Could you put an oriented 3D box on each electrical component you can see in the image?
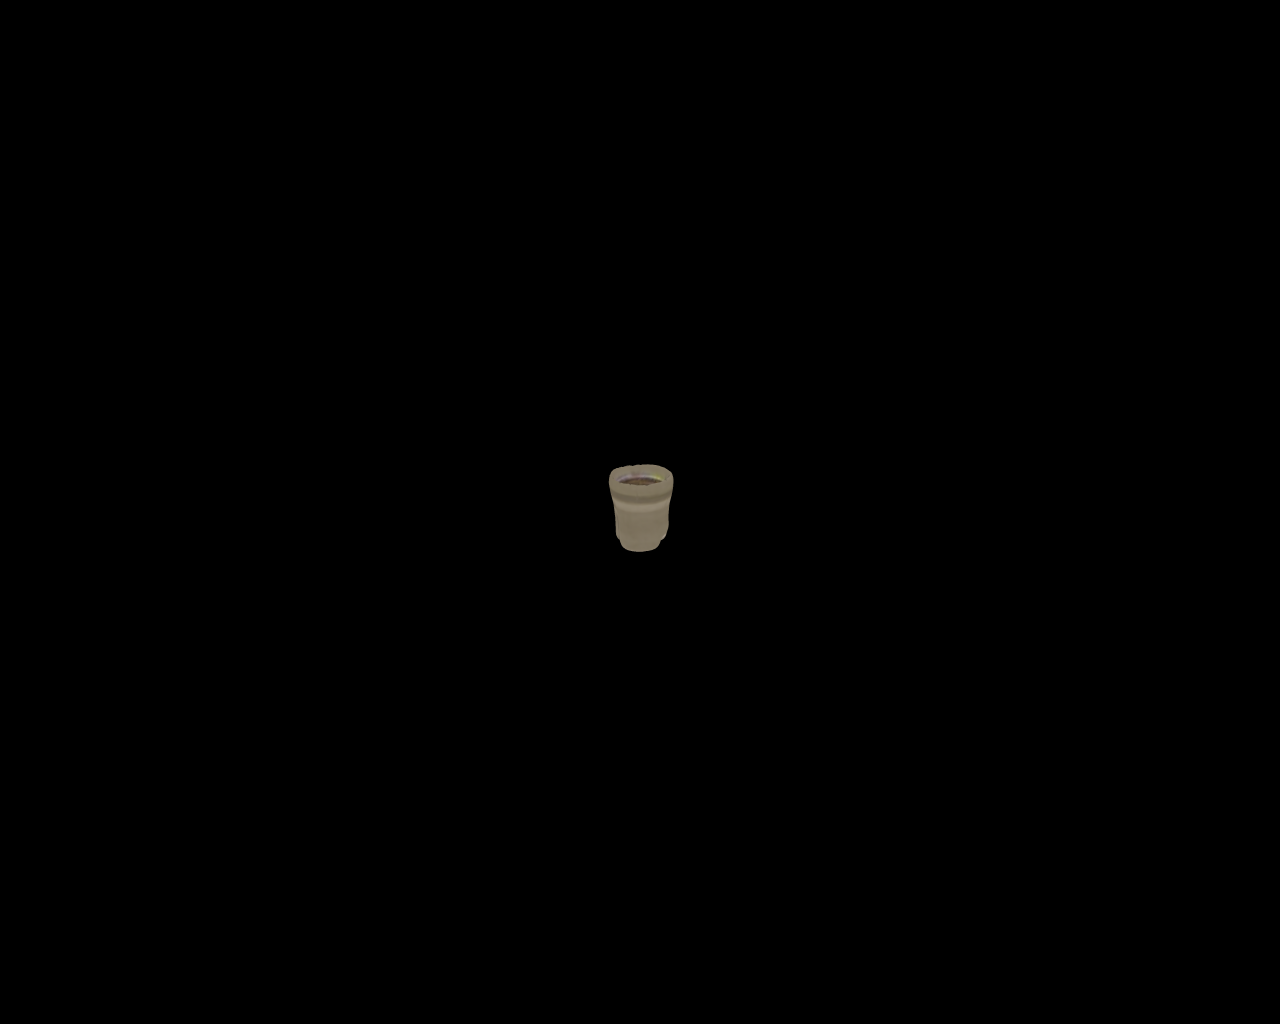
[{"bbox_3d":[0.001,-0.003,0.650,0.040,0.046,0.040,0,22,0],"label":"electrical component"}]
